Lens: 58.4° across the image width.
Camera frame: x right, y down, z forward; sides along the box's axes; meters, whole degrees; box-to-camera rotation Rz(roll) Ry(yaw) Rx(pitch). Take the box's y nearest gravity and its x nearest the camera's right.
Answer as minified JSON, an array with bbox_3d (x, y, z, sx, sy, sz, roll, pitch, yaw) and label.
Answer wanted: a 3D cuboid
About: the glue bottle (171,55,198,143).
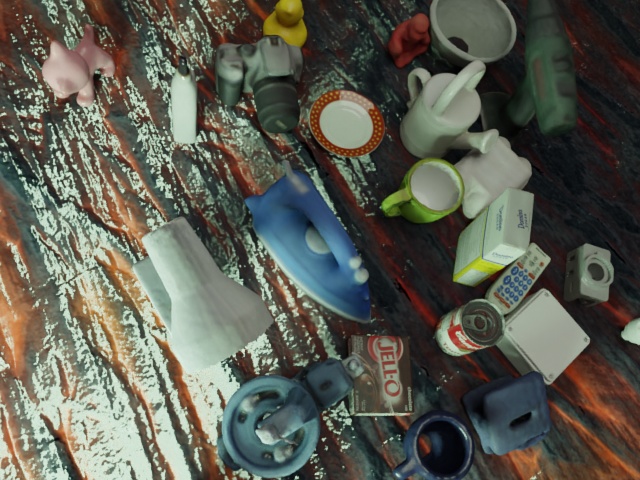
[{"bbox_3d":[-0.197,-0.213,0.835,0.037,0.173,0.078,0,71,-12],"label":"glue bottle"}]

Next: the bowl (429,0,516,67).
[{"bbox_3d":[0.267,-0.378,1.051,0.167,0.074,0.167,4,70,-11],"label":"bowl"}]

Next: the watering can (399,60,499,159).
[{"bbox_3d":[0.211,-0.211,0.915,0.173,0.194,0.101,30,67,-1],"label":"watering can"}]

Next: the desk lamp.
[{"bbox_3d":[-0.159,0.068,0.723,0.118,0.213,0.203,-31,80,-20],"label":"desk lamp"}]

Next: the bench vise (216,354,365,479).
[{"bbox_3d":[-0.035,0.197,0.702,0.121,0.219,0.208,38,68,3],"label":"bench vise"}]

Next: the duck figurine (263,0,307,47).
[{"bbox_3d":[-0.055,-0.372,0.970,0.077,0.086,0.104,11,69,-8],"label":"duck figurine"}]

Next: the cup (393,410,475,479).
[{"bbox_3d":[0.140,0.288,0.777,0.118,0.095,0.091,-26,78,-19],"label":"cup"}]

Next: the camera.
[{"bbox_3d":[-0.088,-0.246,0.911,0.143,0.100,0.137,-7,73,-15],"label":"camera"}]

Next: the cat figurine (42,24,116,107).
[{"bbox_3d":[-0.362,-0.259,0.845,0.067,0.117,0.128,21,68,-4],"label":"cat figurine"}]

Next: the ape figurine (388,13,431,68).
[{"bbox_3d":[0.163,-0.362,1.012,0.078,0.092,0.076,0,71,-12],"label":"ape figurine"}]

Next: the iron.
[{"bbox_3d":[0.008,0.003,0.822,0.119,0.141,0.258,-36,82,-21],"label":"iron"}]

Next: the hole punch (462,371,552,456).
[{"bbox_3d":[0.279,0.250,0.823,0.109,0.091,0.101,-19,76,-18],"label":"hole punch"}]

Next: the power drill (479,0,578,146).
[{"bbox_3d":[0.344,-0.261,0.954,0.076,0.208,0.229,-7,72,-14],"label":"power drill"}]

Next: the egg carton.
[{"bbox_3d":[0.281,-0.104,0.960,0.150,0.069,0.107,-40,83,-22],"label":"egg carton"}]
